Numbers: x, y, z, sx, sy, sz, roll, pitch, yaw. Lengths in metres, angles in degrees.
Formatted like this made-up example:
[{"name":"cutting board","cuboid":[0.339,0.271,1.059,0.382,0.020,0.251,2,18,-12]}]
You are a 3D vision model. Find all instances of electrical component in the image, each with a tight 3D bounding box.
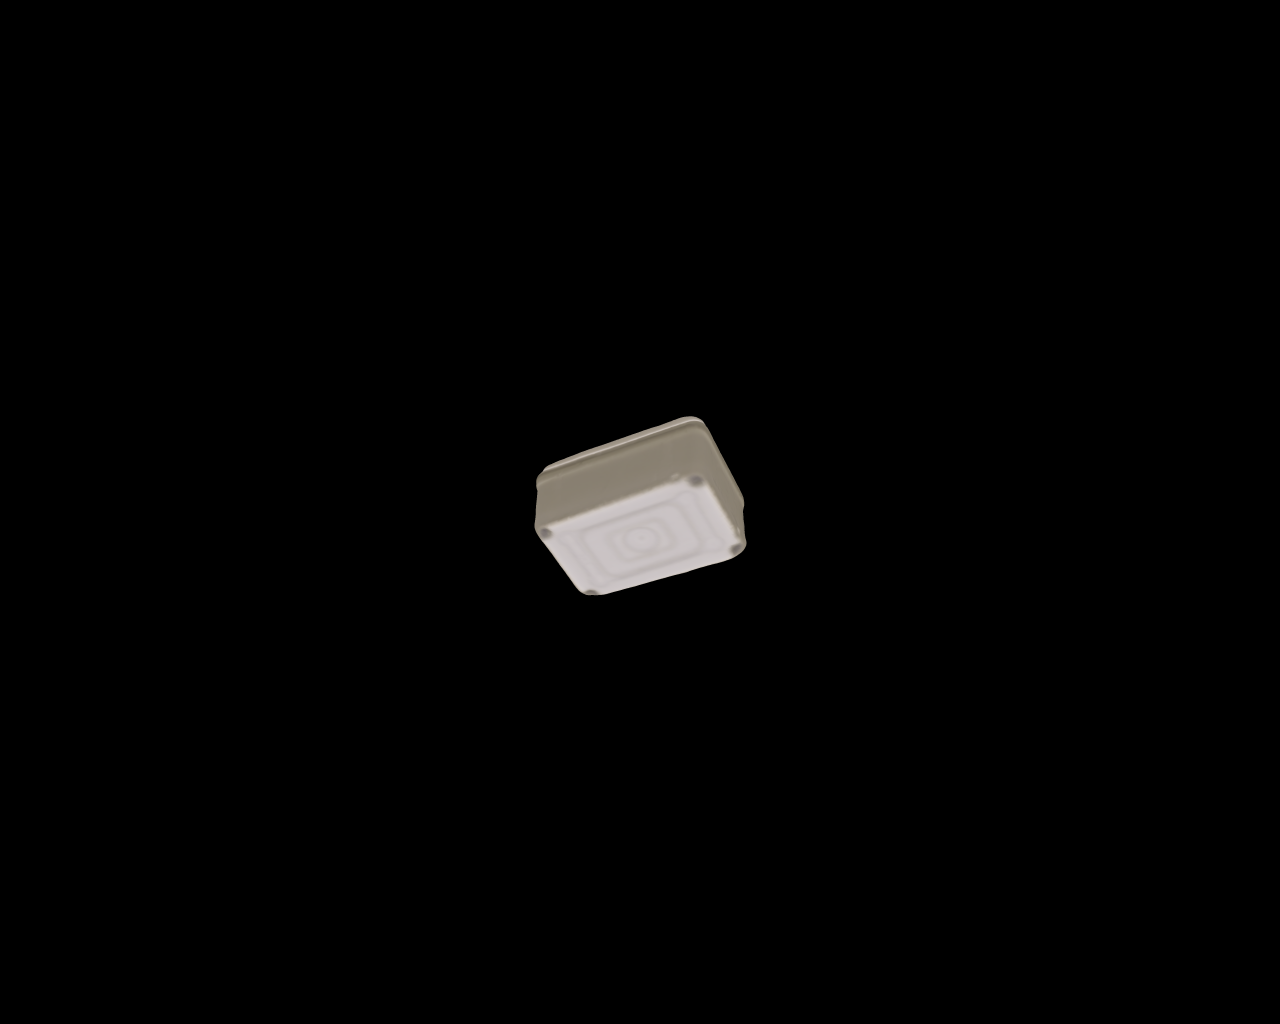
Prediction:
[{"name":"electrical component","cuboid":[0.001,-0.003,0.650,0.113,0.057,0.078,-17,-48,16]}]
